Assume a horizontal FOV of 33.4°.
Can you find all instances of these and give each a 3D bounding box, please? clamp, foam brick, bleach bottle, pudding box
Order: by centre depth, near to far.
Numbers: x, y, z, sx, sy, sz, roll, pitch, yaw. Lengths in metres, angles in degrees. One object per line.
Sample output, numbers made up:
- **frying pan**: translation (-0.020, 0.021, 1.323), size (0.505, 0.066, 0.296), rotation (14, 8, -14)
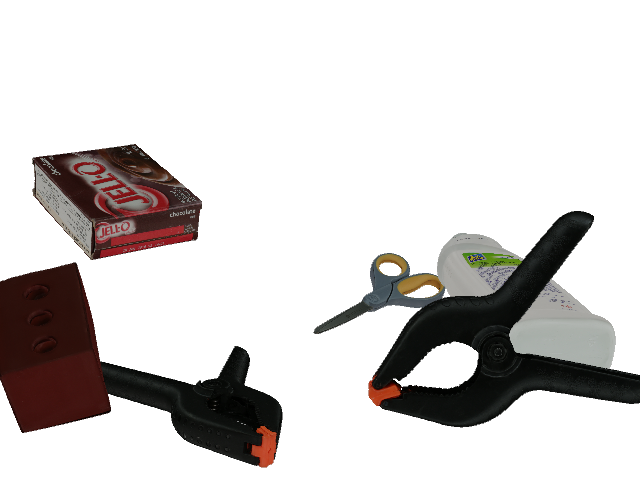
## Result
- **foam brick**: translation (-0.156, 0.061, 0.614), size (0.053, 0.051, 0.078), rotation (-14, 42, -11)
- **clamp**: translation (0.115, 0.072, 0.646), size (0.171, 0.120, 0.039), rotation (-30, -7, 7)
- **pudding box**: translation (-0.157, -0.032, 0.814), size (0.089, 0.039, 0.114), rotation (-11, 32, -35)
- **clamp**: translation (-0.088, 0.138, 0.929), size (0.164, 0.036, 0.210), rotation (-6, 18, -39)
- **bleach bottle**: translation (0.174, 0.050, 0.988), size (0.102, 0.068, 0.251), rotation (3, 20, -11)

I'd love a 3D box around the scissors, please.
- **scissors**: translation (0.051, 0.055, 1.178), size (0.201, 0.016, 0.096), rotation (-9, 41, -35)
